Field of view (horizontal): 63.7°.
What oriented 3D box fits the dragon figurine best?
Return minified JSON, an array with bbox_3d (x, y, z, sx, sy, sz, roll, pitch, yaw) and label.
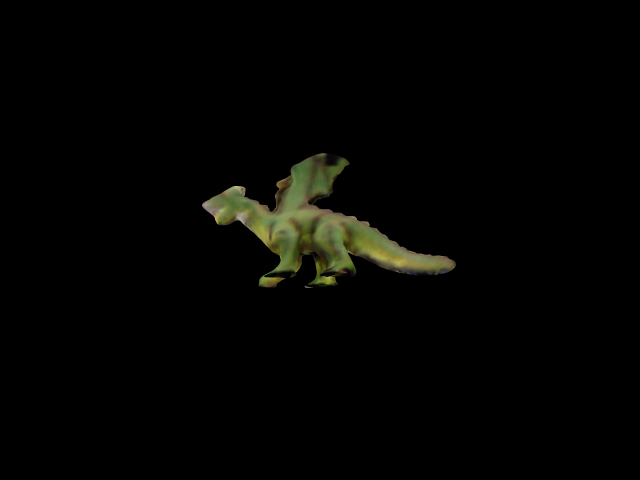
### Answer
[{"bbox_3d":[0.003,-0.043,0.850,0.410,0.247,0.120,-4,-23,9],"label":"dragon figurine"}]
